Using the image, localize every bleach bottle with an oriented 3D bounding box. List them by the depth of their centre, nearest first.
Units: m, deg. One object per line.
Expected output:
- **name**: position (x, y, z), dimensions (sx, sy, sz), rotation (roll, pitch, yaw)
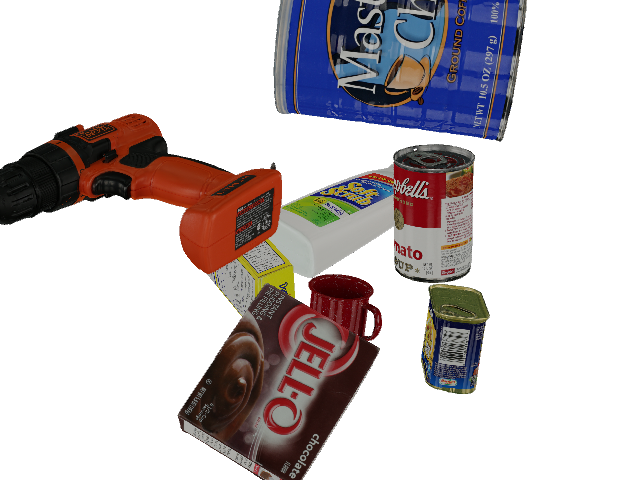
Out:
- **bleach bottle**: position (0.047, -0.043, 1.324), dimensions (0.250, 0.068, 0.103), rotation (-30, 44, -35)

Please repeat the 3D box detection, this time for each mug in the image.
- **mug**: position (0.035, 0.106, 1.511), dimensions (0.117, 0.081, 0.093), rotation (17, 23, 28)

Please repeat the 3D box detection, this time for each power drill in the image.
- **power drill**: position (-0.138, -0.037, 0.809), dimensions (0.188, 0.057, 0.184), rotation (21, 34, 26)

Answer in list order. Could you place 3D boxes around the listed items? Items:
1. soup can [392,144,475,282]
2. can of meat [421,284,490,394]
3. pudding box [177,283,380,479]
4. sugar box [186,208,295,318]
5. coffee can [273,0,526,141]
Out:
- **soup can**: position (0.096, -0.023, 0.905), dimensions (0.068, 0.102, 0.068), rotation (-2, 22, 0)
- **can of meat**: position (0.137, 0.101, 1.107), dimensions (0.057, 0.084, 0.102), rotation (6, 15, 0)
- **pudding box**: position (-0.027, 0.098, 0.705), dimensions (0.090, 0.113, 0.039), rotation (29, -23, 9)
- **sugar box**: position (-0.085, 0.021, 1.119), dimensions (0.048, 0.093, 0.176), rotation (-19, 41, -21)
- **coffee can**: position (0.049, -0.121, 0.658), dimensions (0.140, 0.103, 0.103), rotation (8, 1, 5)
